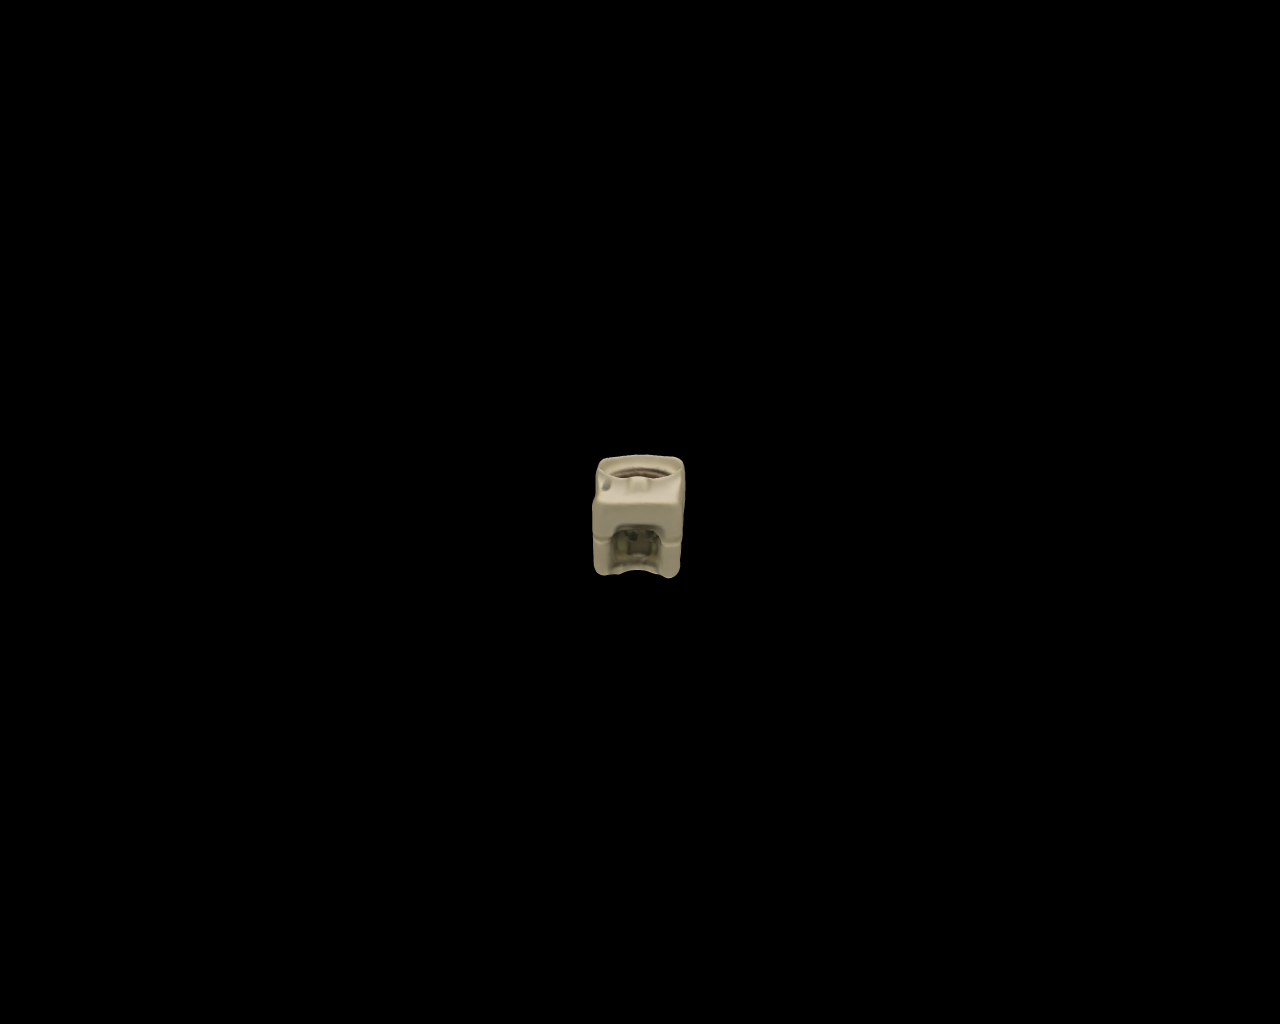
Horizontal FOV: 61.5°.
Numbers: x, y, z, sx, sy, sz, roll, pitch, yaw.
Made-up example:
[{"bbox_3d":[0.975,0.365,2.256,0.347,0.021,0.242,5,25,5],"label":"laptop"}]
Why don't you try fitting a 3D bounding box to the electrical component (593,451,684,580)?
[{"bbox_3d":[0.001,-0.003,0.650,0.050,0.055,0.090,1,20,3],"label":"electrical component"}]
